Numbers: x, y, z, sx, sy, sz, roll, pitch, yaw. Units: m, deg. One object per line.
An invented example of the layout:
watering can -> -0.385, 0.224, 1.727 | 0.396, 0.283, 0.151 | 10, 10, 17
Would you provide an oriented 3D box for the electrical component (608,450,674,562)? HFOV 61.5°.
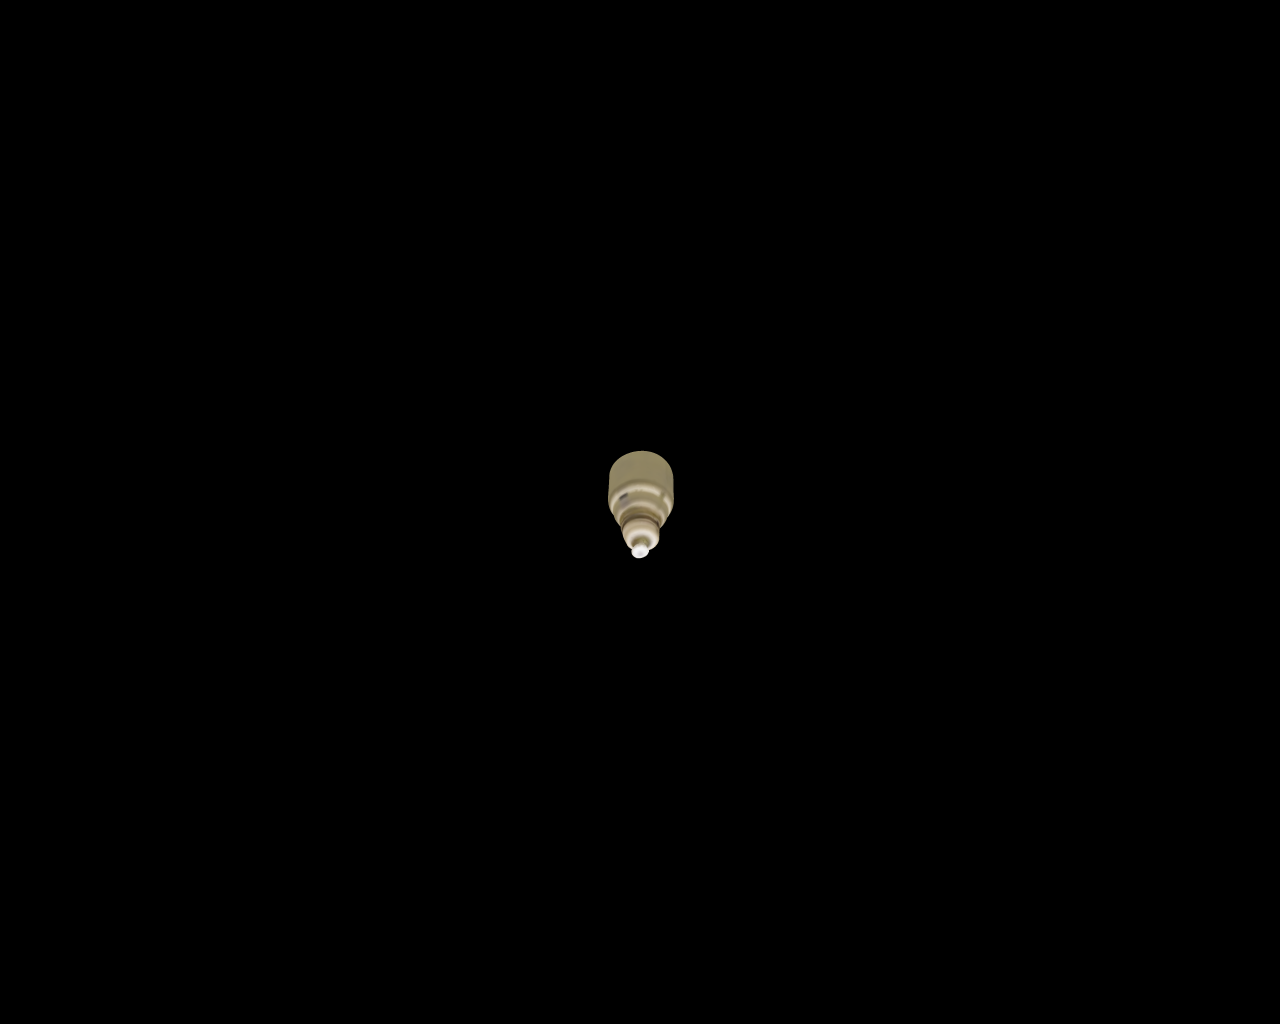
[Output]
electrical component -> 0.001, -0.003, 0.650 | 0.040, 0.040, 0.078 | 0, 44, 0
